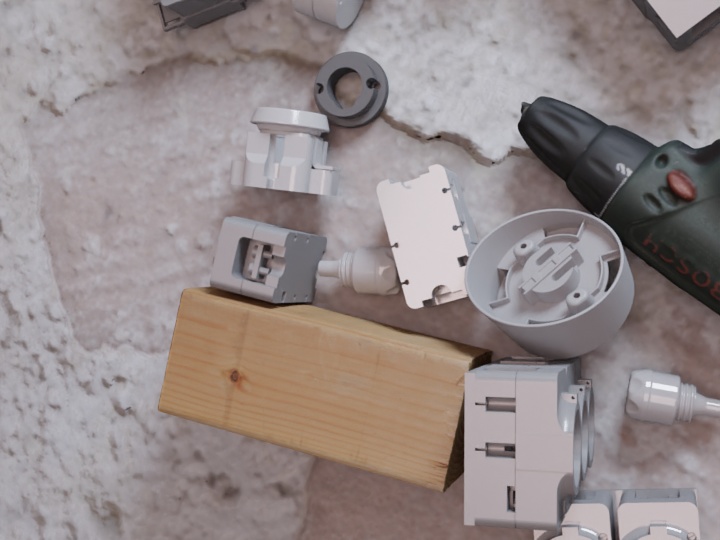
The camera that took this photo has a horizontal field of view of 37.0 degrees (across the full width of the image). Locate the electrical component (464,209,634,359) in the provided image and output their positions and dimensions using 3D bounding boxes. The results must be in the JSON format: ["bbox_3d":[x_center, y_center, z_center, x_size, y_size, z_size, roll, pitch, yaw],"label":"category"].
[{"bbox_3d":[0.125,0.007,0.695,0.099,0.064,0.099,-18,51,23],"label":"electrical component"}]

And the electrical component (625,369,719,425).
[{"bbox_3d":[0.209,0.087,0.713,0.061,0.035,0.035,9,92,14],"label":"electrical component"}]

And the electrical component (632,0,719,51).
[{"bbox_3d":[0.197,-0.251,0.708,0.105,0.060,0.186,-36,80,12],"label":"electrical component"}]

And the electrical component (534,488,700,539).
[{"bbox_3d":[0.174,0.242,0.706,0.105,0.060,0.186,-4,88,16],"label":"electrical component"}]

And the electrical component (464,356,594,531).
[{"bbox_3d":[0.111,0.104,0.680,0.062,0.150,0.089,0,89,17],"label":"electrical component"}]

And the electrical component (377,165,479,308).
[{"bbox_3d":[0.052,-0.022,0.748,0.050,0.056,0.089,-16,85,15],"label":"electrical component"}]

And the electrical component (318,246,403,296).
[{"bbox_3d":[0.000,0.000,0.774,0.061,0.035,0.035,2,90,18],"label":"electrical component"}]

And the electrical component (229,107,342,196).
[{"bbox_3d":[-0.053,-0.086,0.779,0.078,0.058,0.057,8,94,16],"label":"electrical component"}]

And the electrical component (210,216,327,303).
[{"bbox_3d":[-0.067,-0.007,0.764,0.056,0.089,0.050,14,93,16],"label":"electrical component"}]

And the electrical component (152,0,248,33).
[{"bbox_3d":[-0.132,-0.251,0.801,0.079,0.063,0.121,-17,84,15],"label":"electrical component"}]

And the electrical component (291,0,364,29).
[{"bbox_3d":[0.011,-0.237,0.765,0.074,0.052,0.138,24,95,15],"label":"electrical component"}]
